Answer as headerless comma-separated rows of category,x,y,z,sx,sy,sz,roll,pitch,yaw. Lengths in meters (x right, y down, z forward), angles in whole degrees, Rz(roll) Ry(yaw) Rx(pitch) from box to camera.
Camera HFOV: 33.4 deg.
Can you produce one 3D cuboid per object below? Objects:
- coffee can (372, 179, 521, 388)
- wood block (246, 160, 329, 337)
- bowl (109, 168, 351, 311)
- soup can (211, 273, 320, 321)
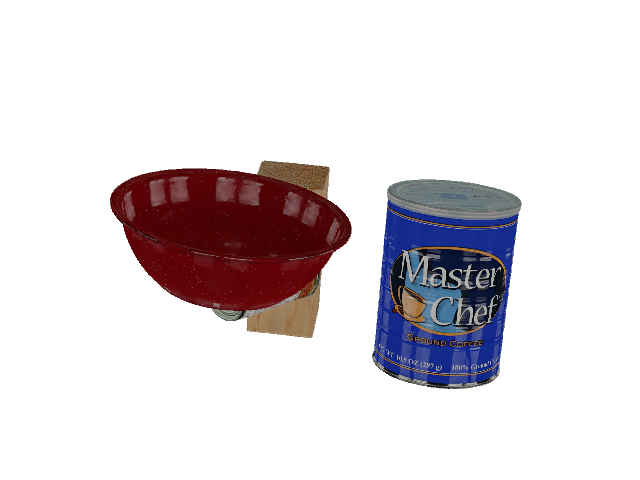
coffee can,0.097,0.031,0.836,0.103,0.140,0.103,4,15,-1
wood block,-0.043,0.011,1.384,0.090,0.206,0.090,6,24,3
bowl,-0.063,0.003,0.719,0.162,0.055,0.162,8,21,-3
soup can,-0.059,0.037,1.070,0.102,0.068,0.069,-17,11,-43
